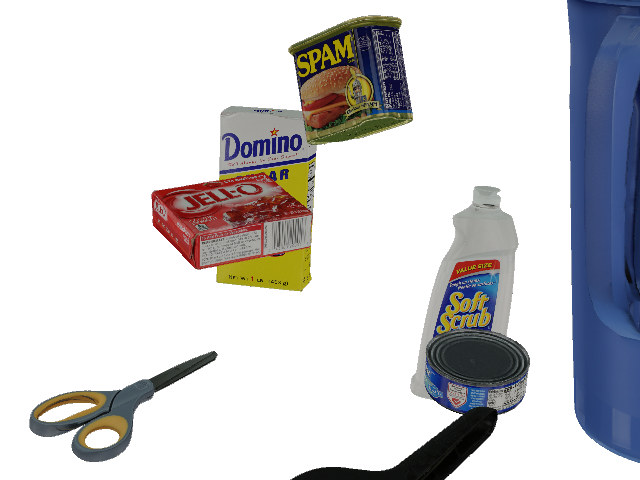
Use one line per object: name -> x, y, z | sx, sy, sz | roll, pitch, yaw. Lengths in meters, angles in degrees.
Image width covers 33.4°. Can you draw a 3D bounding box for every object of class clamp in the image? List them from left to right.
clamp -> 0.043, 0.167, 0.668 | 0.210, 0.036, 0.164 | -4, 28, -3

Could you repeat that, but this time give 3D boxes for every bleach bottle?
bleach bottle -> 0.168, 0.061, 1.226 | 0.103, 0.251, 0.068 | 9, 15, 16

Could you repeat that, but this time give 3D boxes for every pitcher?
pitcher -> 0.182, -0.008, 0.537 | 0.149, 0.243, 0.145 | -4, 18, -6

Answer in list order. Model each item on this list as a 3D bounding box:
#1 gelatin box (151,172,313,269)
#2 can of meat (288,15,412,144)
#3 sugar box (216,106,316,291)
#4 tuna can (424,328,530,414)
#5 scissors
gelatin box -> -0.061, -0.015, 0.724 | 0.089, 0.030, 0.073 | -11, 30, -27
can of meat -> 0.025, -0.130, 0.884 | 0.057, 0.084, 0.102 | -6, -4, -42
sugar box -> -0.054, -0.042, 1.064 | 0.093, 0.176, 0.048 | 5, 17, 11
tuna can -> 0.129, 0.109, 0.888 | 0.086, 0.034, 0.086 | 1, 26, -1
scissors -> -0.156, 0.147, 0.951 | 0.201, 0.016, 0.096 | -11, 35, -34
